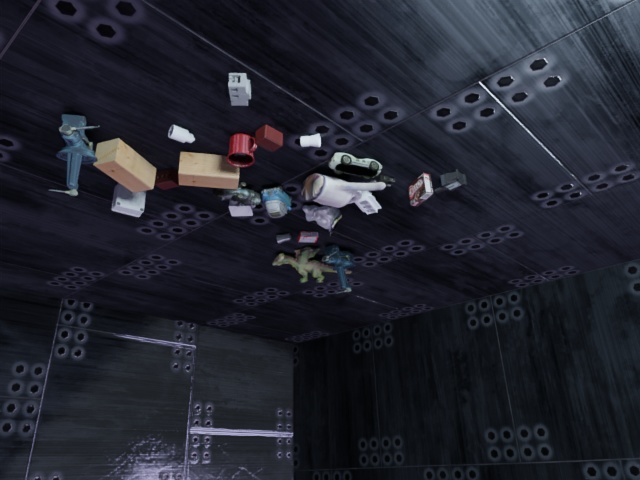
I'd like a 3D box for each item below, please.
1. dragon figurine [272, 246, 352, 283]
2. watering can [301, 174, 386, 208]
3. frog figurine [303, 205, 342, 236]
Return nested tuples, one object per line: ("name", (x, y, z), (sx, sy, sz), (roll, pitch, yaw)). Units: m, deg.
("dragon figurine", (-0.038, 0.114, 2.649), (0.410, 0.125, 0.237), (-3, 147, 0))
("watering can", (0.069, -0.190, 1.935), (0.223, 0.105, 0.344), (13, 164, -29))
("frog figurine", (0.007, -0.110, 2.180), (0.160, 0.124, 0.135), (34, 165, 9))
